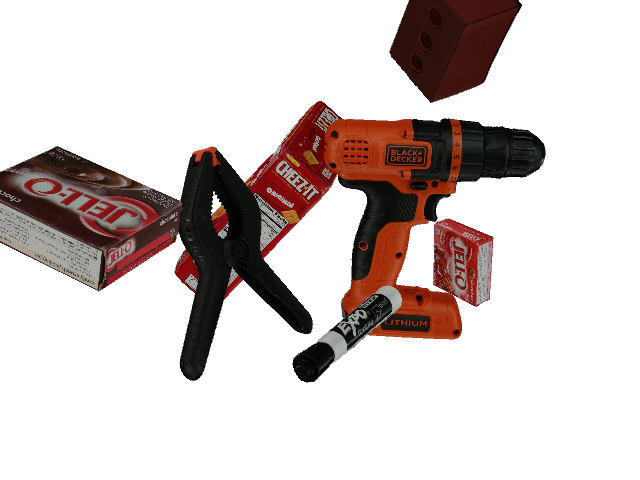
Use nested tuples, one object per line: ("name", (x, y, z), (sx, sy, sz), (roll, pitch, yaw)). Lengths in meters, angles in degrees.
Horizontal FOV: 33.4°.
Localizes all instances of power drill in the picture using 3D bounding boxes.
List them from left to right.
("power drill", (0.091, -0.012, 0.907), (0.184, 0.188, 0.057), (3, 16, -1))

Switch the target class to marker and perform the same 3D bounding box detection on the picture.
("marker", (0.018, 0.058, 0.674), (0.020, 0.020, 0.120), (0, 19, 31))

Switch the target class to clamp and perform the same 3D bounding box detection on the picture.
("clamp", (-0.080, 0.016, 1.016), (0.036, 0.210, 0.164), (-9, 0, 43))

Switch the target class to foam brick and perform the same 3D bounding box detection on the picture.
("foam brick", (0.089, -0.141, 0.718), (0.051, 0.053, 0.078), (-25, -25, -27))

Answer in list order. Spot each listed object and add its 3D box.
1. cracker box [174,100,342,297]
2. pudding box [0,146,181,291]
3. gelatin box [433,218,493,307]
("cracker box", (-0.062, -0.044, 1.213), (0.214, 0.072, 0.164), (-46, 9, 28))
("pudding box", (-0.165, -0.017, 0.724), (0.114, 0.039, 0.089), (22, 29, 19))
("gelatin box", (0.172, 0.026, 1.296), (0.030, 0.089, 0.073), (-23, 34, -34))
